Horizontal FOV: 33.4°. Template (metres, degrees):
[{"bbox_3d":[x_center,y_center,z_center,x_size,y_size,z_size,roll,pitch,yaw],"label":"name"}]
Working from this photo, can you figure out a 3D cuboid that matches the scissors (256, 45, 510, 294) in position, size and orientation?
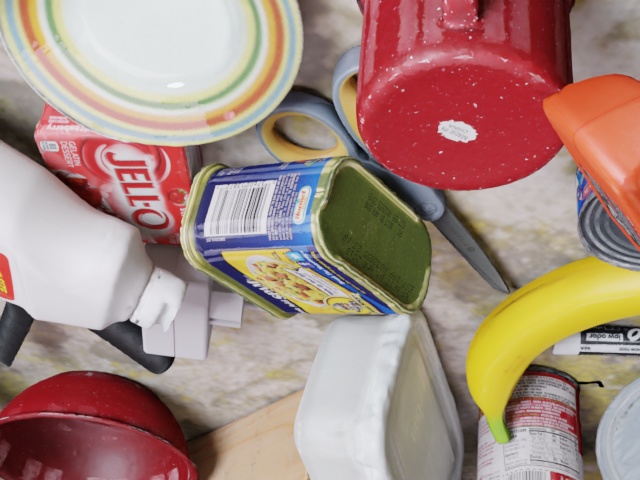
[{"bbox_3d":[0.034,-0.023,0.551,0.096,0.016,0.201,-5,143,18],"label":"scissors"}]

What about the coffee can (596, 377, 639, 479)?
[{"bbox_3d":[0.252,0.159,0.696,0.103,0.102,0.140,-15,140,27],"label":"coffee can"}]

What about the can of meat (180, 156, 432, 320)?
[{"bbox_3d":[-0.004,0.001,0.530,0.084,0.057,0.102,-2,154,38],"label":"can of meat"}]

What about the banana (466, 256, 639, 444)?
[{"bbox_3d":[0.141,0.048,0.607,0.069,0.037,0.198,35,134,-9],"label":"banana"}]

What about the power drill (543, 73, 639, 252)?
[{"bbox_3d":[0.172,-0.072,0.359,0.188,0.057,0.184,-36,139,9],"label":"power drill"}]

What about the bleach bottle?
[{"bbox_3d":[-0.179,-0.023,0.508,0.250,0.068,0.103,26,145,-11],"label":"bleach bottle"}]

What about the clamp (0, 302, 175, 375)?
[{"bbox_3d":[-0.168,0.030,0.638,0.120,0.039,0.171,-9,136,12],"label":"clamp"}]

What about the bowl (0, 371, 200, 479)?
[{"bbox_3d":[-0.164,0.141,0.777,0.162,0.055,0.162,4,145,3],"label":"bowl"}]

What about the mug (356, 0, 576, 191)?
[{"bbox_3d":[0.056,-0.080,0.409,0.093,0.081,0.117,1,145,7],"label":"mug"}]

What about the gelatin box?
[{"bbox_3d":[-0.098,-0.033,0.544,0.073,0.030,0.089,4,145,4],"label":"gelatin box"}]

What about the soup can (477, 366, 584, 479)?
[{"bbox_3d":[0.137,0.142,0.692,0.068,0.102,0.068,4,144,3],"label":"soup can"}]

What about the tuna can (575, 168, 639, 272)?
[{"bbox_3d":[0.167,-0.021,0.516,0.086,0.033,0.086,4,145,3],"label":"tuna can"}]

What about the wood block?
[{"bbox_3d":[-0.040,0.191,0.800,0.090,0.090,0.207,31,138,-29],"label":"wood block"}]

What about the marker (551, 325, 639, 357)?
[{"bbox_3d":[0.200,0.061,0.639,0.121,0.020,0.020,2,145,5],"label":"marker"}]
